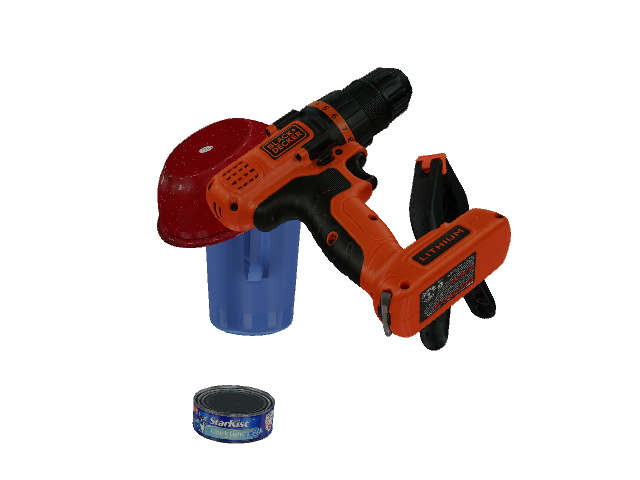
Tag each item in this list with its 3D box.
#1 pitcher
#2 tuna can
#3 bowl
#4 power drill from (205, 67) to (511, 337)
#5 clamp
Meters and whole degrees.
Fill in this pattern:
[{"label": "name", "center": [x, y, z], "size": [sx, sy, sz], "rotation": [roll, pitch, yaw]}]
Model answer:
[{"label": "pitcher", "center": [-0.085, -0.005, 1.344], "size": [0.145, 0.243, 0.148], "rotation": [11, 16, 36]}, {"label": "tuna can", "center": [-0.091, 0.182, 1.121], "size": [0.086, 0.034, 0.086], "rotation": [4, 12, -1]}, {"label": "bowl", "center": [-0.092, -0.065, 0.987], "size": [0.162, 0.055, 0.162], "rotation": [-21, 32, 13]}, {"label": "power drill", "center": [0.040, -0.033, 0.748], "size": [0.184, 0.057, 0.188], "rotation": [-38, 56, -19]}, {"label": "clamp", "center": [0.108, 0.012, 0.951], "size": [0.039, 0.171, 0.120], "rotation": [-11, 14, 30]}]
